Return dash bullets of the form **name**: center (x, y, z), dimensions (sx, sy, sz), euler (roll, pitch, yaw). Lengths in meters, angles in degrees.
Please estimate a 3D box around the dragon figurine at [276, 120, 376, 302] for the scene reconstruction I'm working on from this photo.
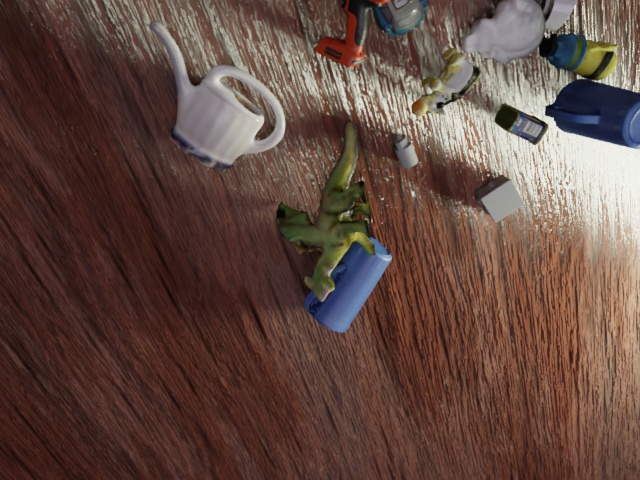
- **dragon figurine**: center (0.004, -0.062, 1.228), dimensions (0.242, 0.122, 0.412), euler (-9, 86, 15)

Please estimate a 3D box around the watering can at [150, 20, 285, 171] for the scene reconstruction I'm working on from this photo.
- **watering can**: center (-0.243, -0.283, 1.094), dimensions (0.345, 0.106, 0.222), euler (31, 110, -23)

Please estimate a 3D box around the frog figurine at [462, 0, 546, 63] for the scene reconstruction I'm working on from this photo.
- **frog figurine**: center (0.390, -0.446, 1.100), dimensions (0.160, 0.125, 0.134), euler (-17, 139, -12)
